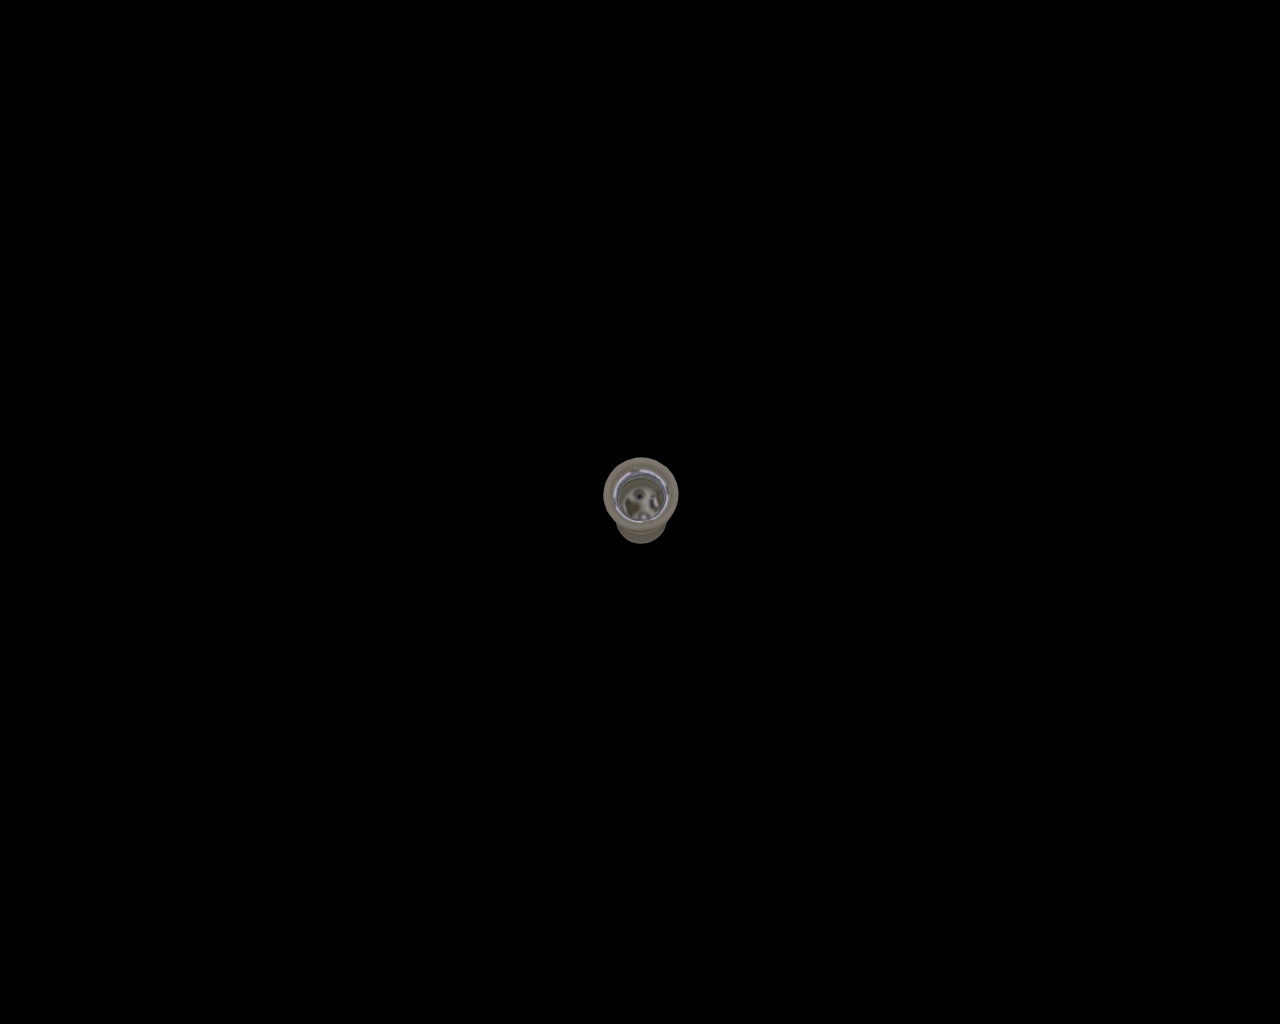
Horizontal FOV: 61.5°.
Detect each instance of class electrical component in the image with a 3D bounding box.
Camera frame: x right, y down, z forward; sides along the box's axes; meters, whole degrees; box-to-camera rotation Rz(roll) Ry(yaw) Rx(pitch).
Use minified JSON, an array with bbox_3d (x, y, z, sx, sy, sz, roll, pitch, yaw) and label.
[{"bbox_3d":[0.001,-0.003,0.650,0.044,0.044,0.065,0,-15,0],"label":"electrical component"}]
